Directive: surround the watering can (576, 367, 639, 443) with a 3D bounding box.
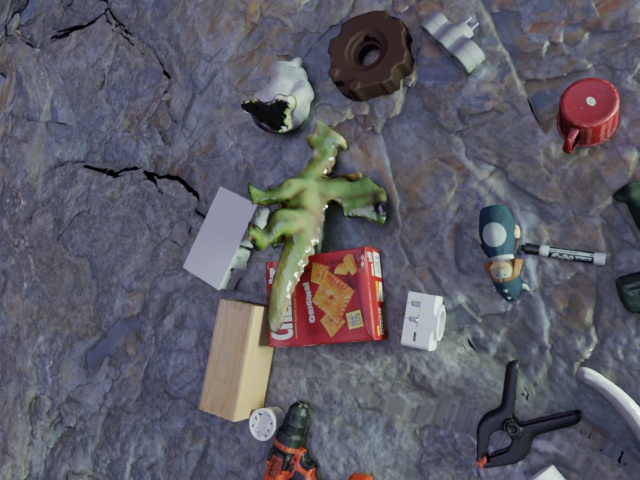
[{"bbox_3d":[0.492,0.305,0.644,0.349,0.103,0.225,14,86,27],"label":"watering can"}]

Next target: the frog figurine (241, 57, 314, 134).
[{"bbox_3d":[-0.077,-0.301,1.075,0.136,0.121,0.163,-17,37,31],"label":"frog figurine"}]

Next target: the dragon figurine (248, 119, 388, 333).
[{"bbox_3d":[0.003,-0.047,0.935,0.242,0.120,0.419,-15,59,11],"label":"dragon figurine"}]
